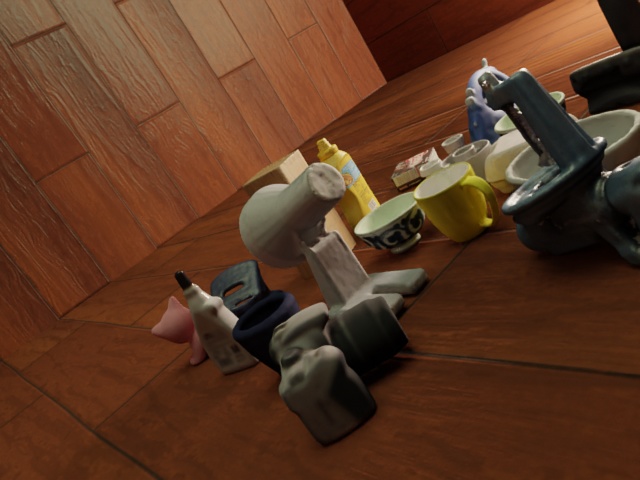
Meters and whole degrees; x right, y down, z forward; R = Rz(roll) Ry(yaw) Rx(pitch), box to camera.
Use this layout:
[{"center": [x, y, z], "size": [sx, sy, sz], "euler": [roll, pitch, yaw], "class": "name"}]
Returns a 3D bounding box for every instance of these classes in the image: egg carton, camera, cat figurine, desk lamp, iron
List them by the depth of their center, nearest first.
[{"center": [0.022, 0.117, 0.612], "size": [0.137, 0.101, 0.143], "euler": [-32, 15, 2], "class": "camera"}, {"center": [0.007, 0.003, 0.786], "size": [0.202, 0.214, 0.118], "euler": [-13, 24, 50], "class": "desk lamp"}, {"center": [0.322, -0.131, 0.862], "size": [0.150, 0.069, 0.107], "euler": [-22, 18, 33], "class": "egg carton"}, {"center": [-0.214, 0.145, 0.964], "size": [0.127, 0.118, 0.067], "euler": [-24, 17, 28], "class": "cat figurine"}, {"center": [0.333, -0.270, 1.145], "size": [0.118, 0.141, 0.259], "euler": [-21, 19, 37], "class": "iron"}]

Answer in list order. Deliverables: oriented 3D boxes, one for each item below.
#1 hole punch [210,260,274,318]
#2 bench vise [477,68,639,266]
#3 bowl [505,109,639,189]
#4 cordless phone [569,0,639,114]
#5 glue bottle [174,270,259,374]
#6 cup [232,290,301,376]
[{"center": [-0.140, 0.099, 1.014], "size": [0.108, 0.091, 0.101], "euler": [-29, 15, 11], "class": "hole punch"}, {"center": [0.254, -0.085, 0.559], "size": [0.206, 0.220, 0.122], "euler": [-15, 23, 48], "class": "bench vise"}, {"center": [0.325, -0.089, 0.714], "size": [0.167, 0.075, 0.167], "euler": [-30, 15, 9], "class": "bowl"}, {"center": [0.467, -0.311, 0.922], "size": [0.147, 0.185, 0.094], "euler": [-13, 24, 51], "class": "cordless phone"}, {"center": [-0.157, 0.116, 0.834], "size": [0.078, 0.173, 0.037], "euler": [-23, 18, 31], "class": "glue bottle"}, {"center": [-0.049, 0.124, 0.745], "size": [0.091, 0.095, 0.118], "euler": [-27, 16, 19], "class": "cup"}]
